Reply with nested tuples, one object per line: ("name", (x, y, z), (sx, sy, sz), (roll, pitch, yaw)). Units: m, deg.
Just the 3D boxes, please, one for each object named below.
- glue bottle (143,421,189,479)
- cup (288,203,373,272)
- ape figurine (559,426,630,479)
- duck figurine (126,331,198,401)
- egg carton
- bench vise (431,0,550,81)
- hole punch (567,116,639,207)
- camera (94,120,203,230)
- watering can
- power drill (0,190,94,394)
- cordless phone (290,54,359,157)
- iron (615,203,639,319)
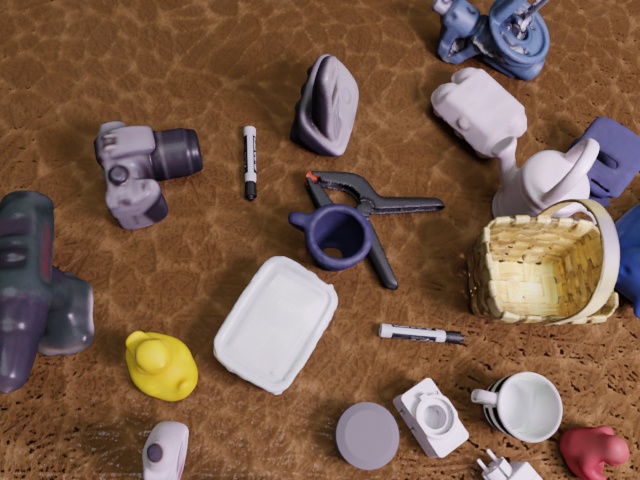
("glue bottle", (-0.175, 0.240, 0.637), (0.037, 0.173, 0.078), (5, 69, -6))
("cup", (0.007, 0.003, 0.795), (0.117, 0.095, 0.092), (22, 68, 1))
("ape figurine", (0.364, 0.275, 0.746), (0.076, 0.092, 0.078), (41, 69, 8))
("duck figurine", (-0.201, 0.153, 0.713), (0.104, 0.086, 0.078), (41, 69, 8))
("egg carton", (0.255, -0.205, 0.923), (0.107, 0.069, 0.150), (-41, 80, -20))
("bench vise", (0.286, -0.347, 0.900), (0.207, 0.219, 0.121), (3, 69, -7))
("hole punch", (0.448, -0.123, 0.909), (0.108, 0.091, 0.101), (37, 69, 7))
("camera", (-0.233, -0.105, 0.798), (0.137, 0.101, 0.143), (-12, 72, -12))
("watering can", (0.323, -0.080, 0.819), (0.173, 0.194, 0.101), (15, 68, -2))
("power drill", (-0.324, 0.070, 0.661), (0.076, 0.208, 0.229), (-7, 71, -10))
("cordless phone", (0.017, -0.222, 0.833), (0.094, 0.185, 0.147), (13, 68, -3))
("iron", (0.519, -0.014, 0.851), (0.118, 0.141, 0.259), (39, 69, 7))
